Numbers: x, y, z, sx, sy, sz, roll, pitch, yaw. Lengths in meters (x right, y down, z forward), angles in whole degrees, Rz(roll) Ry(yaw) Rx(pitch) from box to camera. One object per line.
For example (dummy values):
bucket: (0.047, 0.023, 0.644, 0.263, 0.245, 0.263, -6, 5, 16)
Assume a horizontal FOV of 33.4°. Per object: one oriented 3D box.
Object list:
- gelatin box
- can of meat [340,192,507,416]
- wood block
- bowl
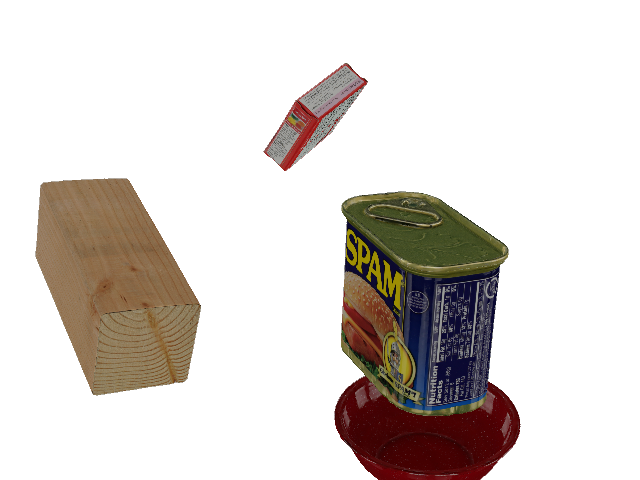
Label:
gelatin box: (-0.005, -0.112, 0.960, 0.089, 0.030, 0.073, -44, -5, -44)
can of meat: (0.049, 0.031, 0.550, 0.057, 0.084, 0.102, -7, 24, -21)
wood block: (-0.192, 0.035, 0.981, 0.090, 0.091, 0.206, -5, 36, -28)
bowl: (0.093, 0.175, 0.943, 0.162, 0.055, 0.162, -1, 27, 0)
